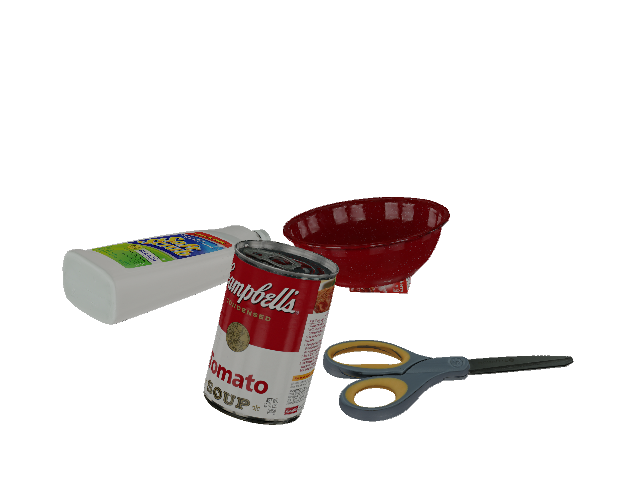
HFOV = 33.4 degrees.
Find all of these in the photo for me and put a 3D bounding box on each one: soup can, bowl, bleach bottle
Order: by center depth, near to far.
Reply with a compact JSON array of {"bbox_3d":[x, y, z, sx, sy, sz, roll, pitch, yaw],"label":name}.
[{"bbox_3d":[-0.033,0.058,0.685,0.068,0.102,0.068,13,13,-3],"label":"soup can"},{"bbox_3d":[0.047,0.005,1.031,0.162,0.055,0.162,-7,17,2],"label":"bowl"},{"bbox_3d":[-0.162,0.025,1.225,0.103,0.068,0.250,25,29,38],"label":"bleach bottle"}]

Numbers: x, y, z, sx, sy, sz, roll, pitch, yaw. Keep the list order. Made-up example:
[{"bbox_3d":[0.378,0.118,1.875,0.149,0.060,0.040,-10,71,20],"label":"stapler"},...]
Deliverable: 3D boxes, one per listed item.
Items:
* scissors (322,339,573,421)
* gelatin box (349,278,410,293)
[{"bbox_3d":[0.099,0.113,0.846,0.202,0.016,0.096,5,35,8],"label":"scissors"},{"bbox_3d":[0.068,0.020,1.290,0.073,0.089,0.030,1,29,16],"label":"gelatin box"}]
